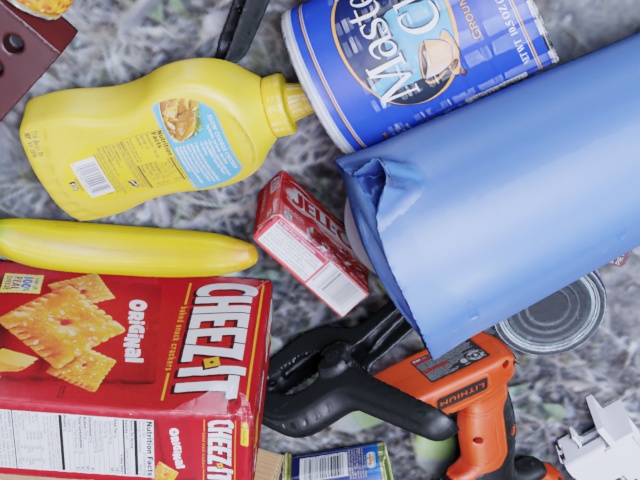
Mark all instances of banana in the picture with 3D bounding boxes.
[{"bbox_3d":[-0.146,0.008,0.758,0.197,0.070,0.037,4,93,-12],"label":"banana"}]

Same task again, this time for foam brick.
[{"bbox_3d":[-0.206,-0.121,0.696,0.053,0.051,0.078,41,113,-18],"label":"foam brick"}]

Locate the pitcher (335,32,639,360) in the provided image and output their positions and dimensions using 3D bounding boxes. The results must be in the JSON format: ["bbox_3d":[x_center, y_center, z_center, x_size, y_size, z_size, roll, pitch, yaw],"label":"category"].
[{"bbox_3d":[0.143,-0.033,0.640,0.243,0.149,0.145,-25,98,1],"label":"pitcher"}]

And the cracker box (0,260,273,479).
[{"bbox_3d":[-0.145,0.087,0.744,0.213,0.164,0.072,4,121,0],"label":"cracker box"}]

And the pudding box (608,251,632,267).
[{"bbox_3d":[0.183,-0.044,0.731,0.090,0.039,0.114,13,118,-5],"label":"pudding box"}]

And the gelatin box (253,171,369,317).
[{"bbox_3d":[-0.005,0.001,0.743,0.030,0.073,0.089,-41,109,19],"label":"gelatin box"}]

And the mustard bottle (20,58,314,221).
[{"bbox_3d":[-0.092,-0.072,0.707,0.192,0.058,0.096,-13,135,12],"label":"mustard bottle"}]

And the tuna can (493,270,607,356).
[{"bbox_3d":[0.165,0.042,0.781,0.086,0.033,0.086,1,118,1],"label":"tuna can"}]

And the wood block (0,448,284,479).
[{"bbox_3d":[-0.143,0.195,0.822,0.206,0.090,0.090,15,119,7],"label":"wood block"}]

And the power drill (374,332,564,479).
[{"bbox_3d":[0.097,0.174,0.814,0.184,0.057,0.187,-25,119,-16],"label":"power drill"}]

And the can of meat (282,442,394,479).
[{"bbox_3d":[0.020,0.217,0.870,0.084,0.057,0.102,-10,118,6],"label":"can of meat"}]

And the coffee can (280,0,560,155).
[{"bbox_3d":[0.061,-0.125,0.655,0.140,0.103,0.102,-24,115,14],"label":"coffee can"}]

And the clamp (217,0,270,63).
[{"bbox_3d":[-0.043,-0.193,0.647,0.172,0.039,0.120,-44,136,19],"label":"clamp"}]

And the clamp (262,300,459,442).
[{"bbox_3d":[0.025,0.086,0.776,0.210,0.164,0.036,-17,126,37],"label":"clamp"}]
